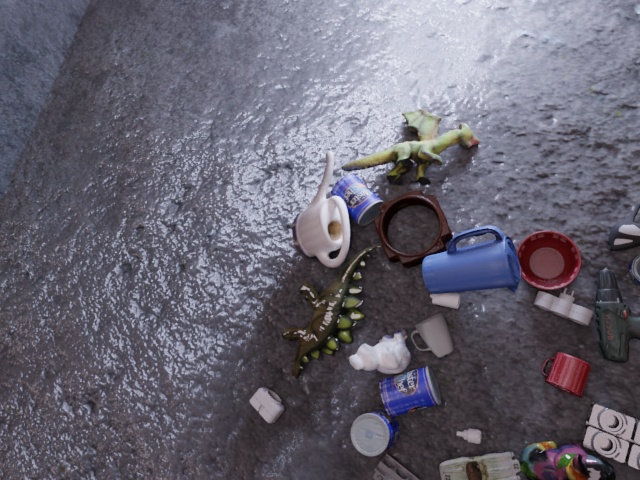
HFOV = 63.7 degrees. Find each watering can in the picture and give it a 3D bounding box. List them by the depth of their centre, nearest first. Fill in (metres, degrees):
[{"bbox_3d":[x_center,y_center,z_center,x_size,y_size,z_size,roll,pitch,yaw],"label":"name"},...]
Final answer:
[{"bbox_3d":[0.005,-0.080,1.581,0.222,0.104,0.352,-24,68,47],"label":"watering can"}]

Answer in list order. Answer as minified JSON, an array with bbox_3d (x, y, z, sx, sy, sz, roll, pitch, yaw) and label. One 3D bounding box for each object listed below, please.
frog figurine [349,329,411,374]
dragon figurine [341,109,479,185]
[{"bbox_3d":[0.167,0.329,1.417,0.137,0.161,0.122,-8,105,51],"label":"frog figurine"},{"bbox_3d":[0.283,-0.305,1.610,0.411,0.119,0.248,7,61,20],"label":"dragon figurine"}]
